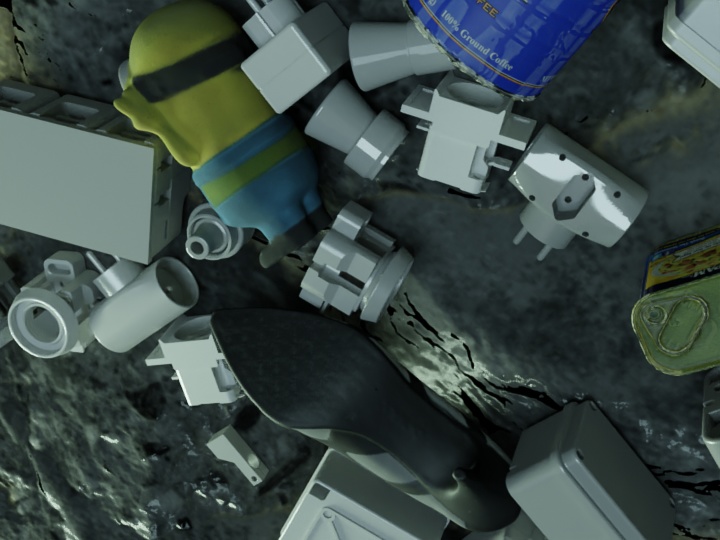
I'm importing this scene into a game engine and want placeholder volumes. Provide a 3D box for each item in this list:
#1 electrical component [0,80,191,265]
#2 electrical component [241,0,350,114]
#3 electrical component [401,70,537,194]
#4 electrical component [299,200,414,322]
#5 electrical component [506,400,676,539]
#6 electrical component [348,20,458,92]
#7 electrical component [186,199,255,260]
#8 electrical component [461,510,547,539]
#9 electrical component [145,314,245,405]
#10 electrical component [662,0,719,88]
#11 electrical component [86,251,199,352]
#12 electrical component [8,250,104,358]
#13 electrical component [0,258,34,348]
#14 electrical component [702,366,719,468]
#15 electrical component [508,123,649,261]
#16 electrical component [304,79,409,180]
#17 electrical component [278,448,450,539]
[{"bbox_3d":[-0.203,-0.073,0.770,0.150,0.061,0.089,15,118,11],"label":"electrical component"},{"bbox_3d":[-0.048,-0.150,0.680,0.047,0.065,0.076,-33,101,28],"label":"electrical component"},{"bbox_3d":[0.067,-0.086,0.685,0.081,0.042,0.063,20,121,10],"label":"electrical component"},{"bbox_3d":[0.000,0.000,0.740,0.057,0.058,0.078,31,120,6],"label":"electrical component"},{"bbox_3d":[0.163,0.157,0.748,0.057,0.078,0.113,-35,100,31],"label":"electrical component"},{"bbox_3d":[0.030,-0.138,0.674,0.065,0.044,0.044,-6,112,16],"label":"electrical component"},{"bbox_3d":[-0.102,-0.028,0.758,0.043,0.062,0.043,8,117,16],"label":"electrical component"},{"bbox_3d":[0.104,0.233,0.814,0.062,0.061,0.096,43,120,-4],"label":"electrical component"},{"bbox_3d":[-0.115,0.068,0.820,0.081,0.042,0.063,-7,116,22],"label":"electrical component"},{"bbox_3d":[0.222,-0.123,0.578,0.109,0.108,0.056,38,118,-2],"label":"electrical component"},{"bbox_3d":[-0.174,0.012,0.811,0.077,0.044,0.079,-32,101,28],"label":"electrical component"},{"bbox_3d":[-0.235,0.032,0.834,0.058,0.057,0.078,5,116,16],"label":"electrical component"},{"bbox_3d":[-0.297,0.034,0.856,0.078,0.058,0.057,-31,99,28],"label":"electrical component"},{"bbox_3d":[0.255,0.100,0.680,0.054,0.095,0.059,-26,105,27],"label":"electrical component"},{"bbox_3d":[0.128,-0.040,0.685,0.077,0.043,0.079,34,120,1],"label":"electrical component"},{"bbox_3d":[-0.002,-0.091,0.704,0.055,0.045,0.045,37,120,-2],"label":"electrical component"},{"bbox_3d":[-0.002,0.209,0.841,0.109,0.056,0.108,30,120,3],"label":"electrical component"}]
